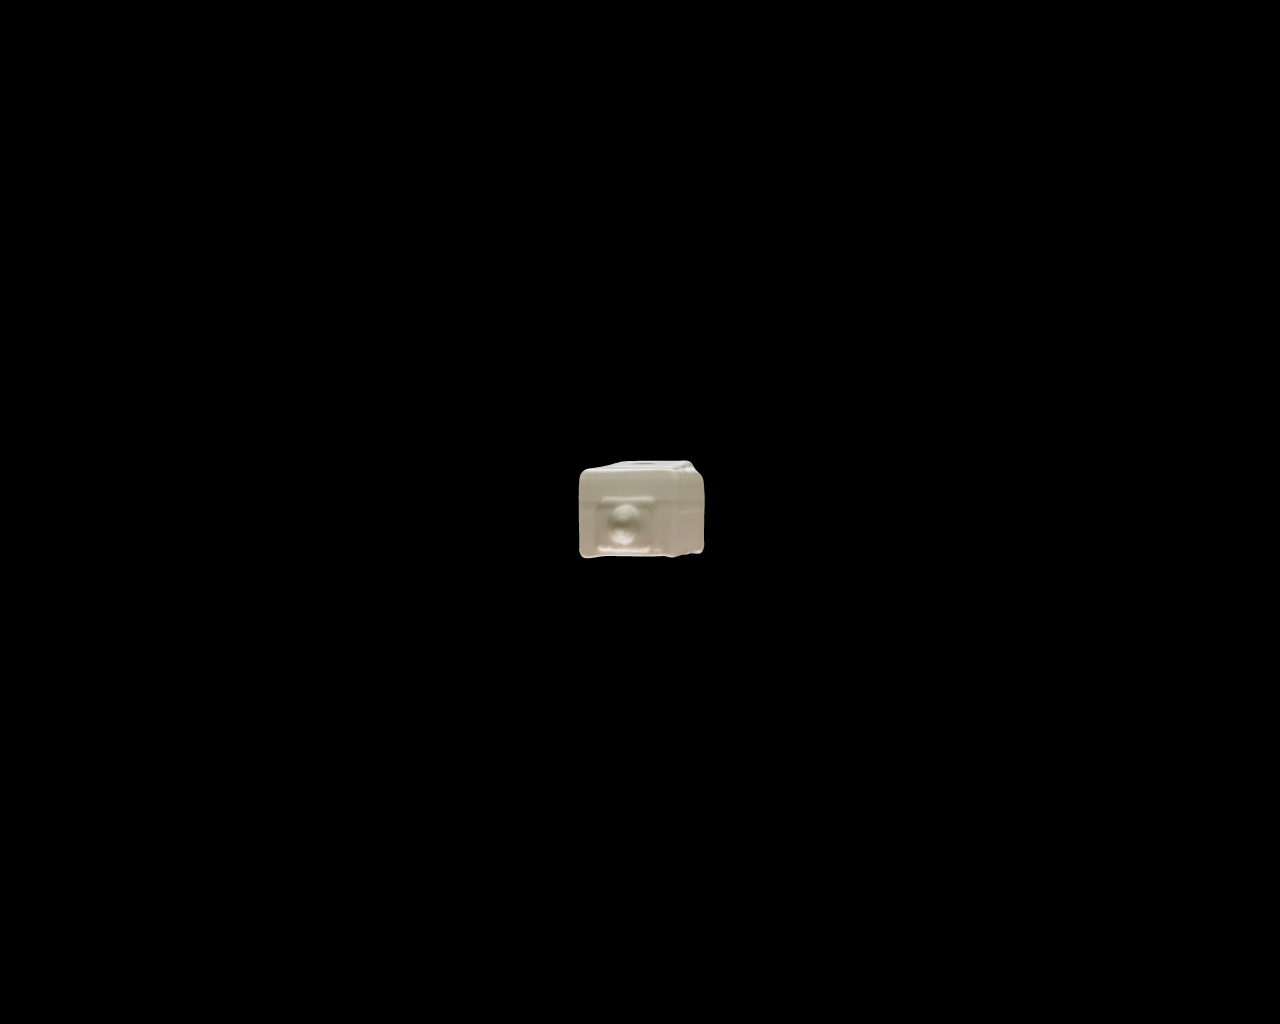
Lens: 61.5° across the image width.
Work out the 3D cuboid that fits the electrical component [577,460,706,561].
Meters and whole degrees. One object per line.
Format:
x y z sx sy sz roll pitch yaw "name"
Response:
0.001 -0.003 0.650 0.062 0.061 0.096 0 0 15 "electrical component"
